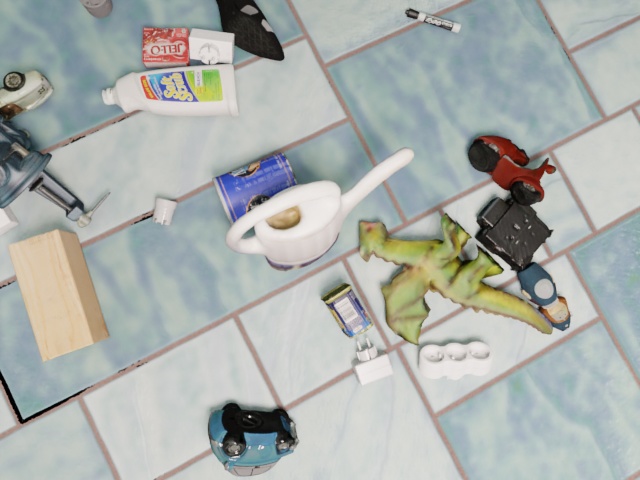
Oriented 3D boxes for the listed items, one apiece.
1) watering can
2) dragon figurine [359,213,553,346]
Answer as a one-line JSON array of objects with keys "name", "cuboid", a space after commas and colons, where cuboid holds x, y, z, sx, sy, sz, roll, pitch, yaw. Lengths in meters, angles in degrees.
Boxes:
[{"name": "watering can", "cuboid": [0.003, -0.046, 0.919, 0.349, 0.220, 0.105, -23, 69, -8]}, {"name": "dragon figurine", "cuboid": [0.235, 0.100, 1.000, 0.241, 0.123, 0.410, -42, 90, 8]}]
